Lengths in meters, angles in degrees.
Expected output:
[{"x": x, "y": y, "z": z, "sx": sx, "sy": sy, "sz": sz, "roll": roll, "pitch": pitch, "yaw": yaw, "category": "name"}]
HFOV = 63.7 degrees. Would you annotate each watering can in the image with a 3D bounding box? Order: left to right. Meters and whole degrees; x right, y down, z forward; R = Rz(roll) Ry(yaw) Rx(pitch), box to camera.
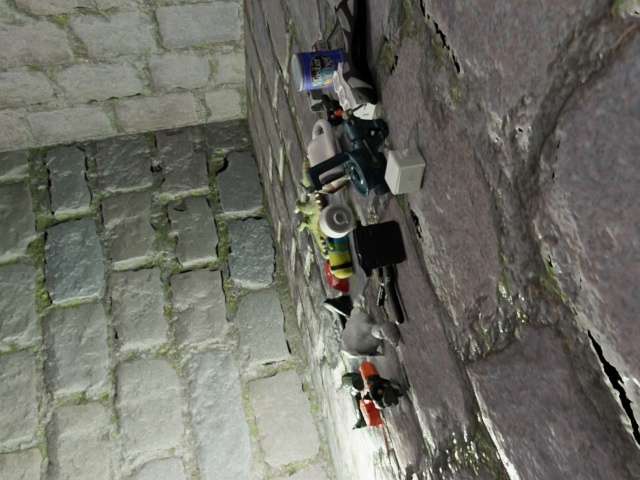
[{"x": 0.015, "y": -0.253, "z": 1.666, "sx": 0.344, "sy": 0.104, "sz": 0.226, "roll": 124, "pitch": 132, "yaw": -76, "category": "watering can"}]

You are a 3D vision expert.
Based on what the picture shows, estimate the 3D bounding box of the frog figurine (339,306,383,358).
[{"x": 0.123, "y": 0.286, "z": 1.615, "sx": 0.136, "sy": 0.122, "sz": 0.161, "roll": -19, "pitch": 70, "yaw": 45, "category": "frog figurine"}]

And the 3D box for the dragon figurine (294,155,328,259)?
[{"x": 0.006, "y": -0.098, "z": 1.949, "sx": 0.246, "sy": 0.123, "sz": 0.401, "roll": 40, "pitch": 144, "yaw": 45, "category": "dragon figurine"}]
